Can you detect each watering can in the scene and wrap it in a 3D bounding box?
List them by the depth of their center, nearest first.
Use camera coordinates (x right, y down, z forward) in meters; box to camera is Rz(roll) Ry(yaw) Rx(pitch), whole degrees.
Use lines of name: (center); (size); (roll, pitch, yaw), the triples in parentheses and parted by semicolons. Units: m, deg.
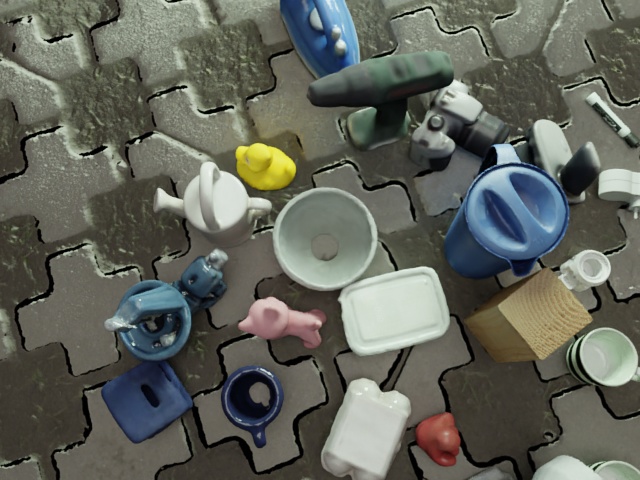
watering can: (-0.167, -0.054, 0.888); (0.173, 0.194, 0.101); (-21, 78, -3)

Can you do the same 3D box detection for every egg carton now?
egg carton: (0.071, 0.294, 0.870); (0.107, 0.069, 0.150); (22, 79, 6)

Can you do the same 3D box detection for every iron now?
iron: (0.010, -0.374, 0.983); (0.118, 0.141, 0.258); (-21, 78, -3)

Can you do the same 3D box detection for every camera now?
camera: (0.238, -0.181, 0.956); (0.136, 0.101, 0.143); (30, 80, 8)

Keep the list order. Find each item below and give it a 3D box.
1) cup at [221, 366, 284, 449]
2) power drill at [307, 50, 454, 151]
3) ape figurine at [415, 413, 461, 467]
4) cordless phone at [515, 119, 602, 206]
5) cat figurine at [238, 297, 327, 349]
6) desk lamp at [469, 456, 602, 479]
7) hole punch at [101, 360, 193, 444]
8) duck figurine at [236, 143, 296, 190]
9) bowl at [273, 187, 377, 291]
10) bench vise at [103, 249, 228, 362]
cup: (-0.094, 0.251, 0.870); (0.091, 0.095, 0.118); (-13, 77, -1)
power drill: (0.093, -0.220, 0.913); (0.229, 0.208, 0.075); (-20, 77, -3)
ape figurine: (0.184, 0.298, 0.855); (0.076, 0.092, 0.078); (21, 79, 6)
cordless phone: (0.387, -0.136, 0.899); (0.094, 0.185, 0.147); (-16, 77, -2)
cat figurine: (-0.056, 0.125, 0.885); (0.127, 0.118, 0.067); (9, 78, 3)
desk lamp: (0.273, 0.380, 0.773); (0.203, 0.213, 0.118); (-26, 78, -4)
hole punch: (-0.263, 0.241, 0.877); (0.101, 0.091, 0.108); (-37, 79, -6)
duck figurine: (-0.094, -0.130, 0.959); (0.104, 0.086, 0.077); (15, 78, 5)
bowl: (0.009, 0.003, 0.933); (0.167, 0.075, 0.167); (0, 77, 1)
bench vise: (-0.233, 0.084, 0.846); (0.121, 0.220, 0.207); (25, 79, 7)
